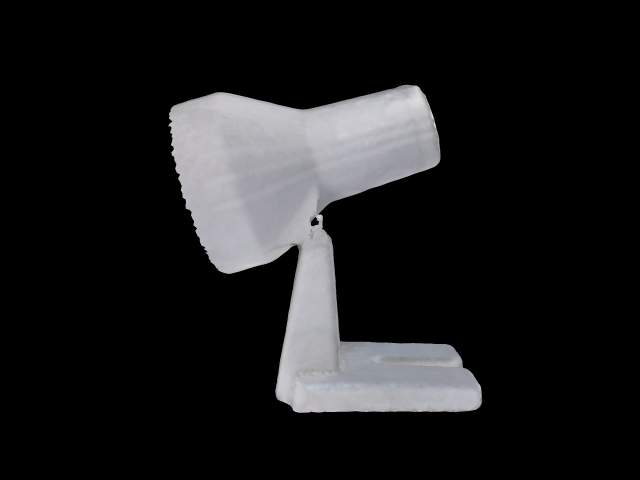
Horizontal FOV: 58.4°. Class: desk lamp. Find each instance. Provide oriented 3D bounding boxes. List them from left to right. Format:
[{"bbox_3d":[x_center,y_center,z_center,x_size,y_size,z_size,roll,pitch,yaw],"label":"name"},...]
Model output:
[{"bbox_3d":[0.004,0.001,0.400,0.203,0.213,0.118,0,7,0],"label":"desk lamp"}]
